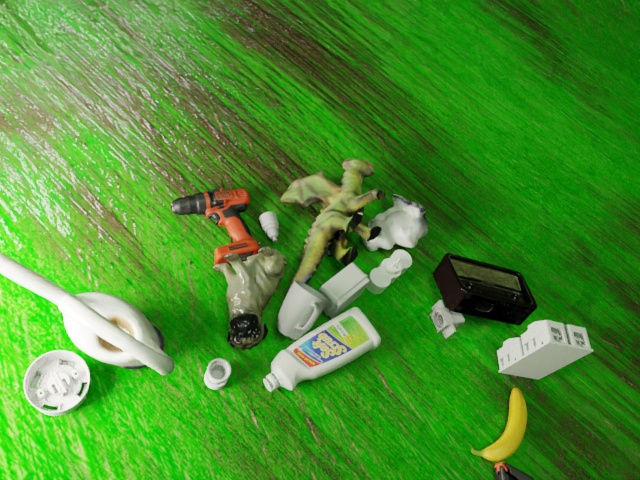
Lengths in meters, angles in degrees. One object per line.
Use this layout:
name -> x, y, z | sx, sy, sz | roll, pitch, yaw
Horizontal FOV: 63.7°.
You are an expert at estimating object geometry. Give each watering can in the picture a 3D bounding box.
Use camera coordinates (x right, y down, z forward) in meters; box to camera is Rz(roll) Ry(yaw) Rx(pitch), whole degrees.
watering can -> -0.394, 0.133, 0.892 | 0.348, 0.105, 0.221 | 32, -19, 4

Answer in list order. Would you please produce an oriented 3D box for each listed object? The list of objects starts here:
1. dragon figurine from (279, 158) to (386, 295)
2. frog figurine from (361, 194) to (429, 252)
dragon figurine -> 0.004, -0.062, 1.234 | 0.415, 0.119, 0.246 | -40, 53, -20
frog figurine -> 0.188, -0.023, 1.292 | 0.139, 0.160, 0.121 | 37, -5, 32
